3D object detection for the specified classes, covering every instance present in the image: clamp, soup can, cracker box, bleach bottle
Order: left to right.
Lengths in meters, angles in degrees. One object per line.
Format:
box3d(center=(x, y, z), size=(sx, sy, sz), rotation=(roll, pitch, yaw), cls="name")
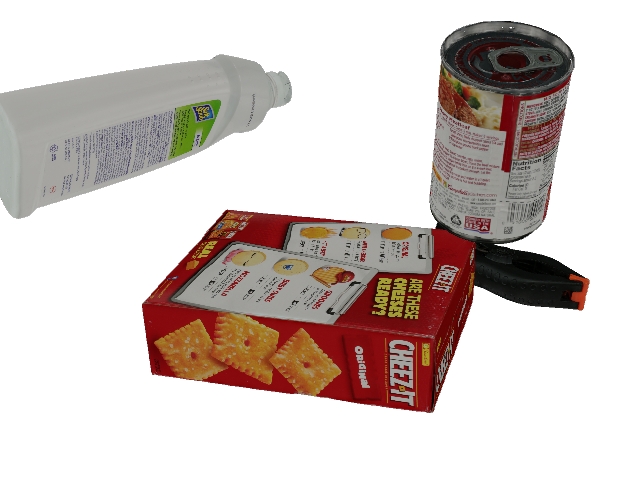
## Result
box3d(center=(-0.139, -0.095, 0.872), size=(0.250, 0.068, 0.103), rotation=(-17, -31, -29), cls="bleach bottle")
box3d(center=(-0.002, 0.048, 0.806), size=(0.214, 0.072, 0.164), rotation=(6, 28, 17), cls="cracker box")
box3d(center=(0.159, 0.021, 0.970), size=(0.171, 0.039, 0.120), rotation=(16, 30, 15), cls="clamp")
box3d(center=(0.095, -0.057, 0.576), size=(0.068, 0.102, 0.068), rotation=(0, 41, 0), cls="soup can")
